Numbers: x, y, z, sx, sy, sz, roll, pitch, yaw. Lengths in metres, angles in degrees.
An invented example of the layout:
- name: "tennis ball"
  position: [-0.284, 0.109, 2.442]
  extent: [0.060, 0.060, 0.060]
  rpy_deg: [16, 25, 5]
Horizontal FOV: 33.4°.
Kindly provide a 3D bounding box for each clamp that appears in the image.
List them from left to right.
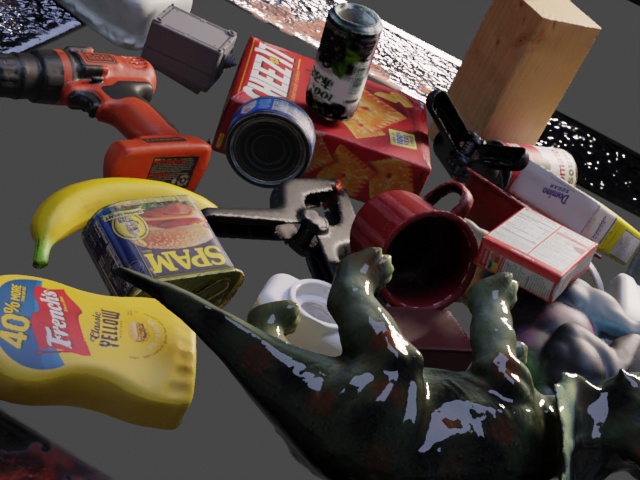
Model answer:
- name: "clamp"
  position: [-0.006, 0.001, 0.958]
  extent: [0.164, 0.036, 0.209]
  rpy_deg: [40, 29, 4]
- name: "clamp"
  position: [0.150, -0.102, 1.127]
  extent: [0.120, 0.039, 0.171]
  rpy_deg: [44, -11, 1]

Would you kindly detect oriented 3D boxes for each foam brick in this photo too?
- name: "foam brick"
  position: [0.076, 0.091, 0.870]
  extent: [0.078, 0.051, 0.053]
  rpy_deg: [5, 35, -30]

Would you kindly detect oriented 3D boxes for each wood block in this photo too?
- name: "wood block"
  position: [0.217, -0.179, 1.224]
  extent: [0.090, 0.206, 0.090]
  rpy_deg: [3, 37, -31]

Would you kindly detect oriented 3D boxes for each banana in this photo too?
- name: "banana"
  position: [-0.163, -0.021, 0.887]
  extent: [0.197, 0.037, 0.069]
  rpy_deg: [-13, 77, -42]

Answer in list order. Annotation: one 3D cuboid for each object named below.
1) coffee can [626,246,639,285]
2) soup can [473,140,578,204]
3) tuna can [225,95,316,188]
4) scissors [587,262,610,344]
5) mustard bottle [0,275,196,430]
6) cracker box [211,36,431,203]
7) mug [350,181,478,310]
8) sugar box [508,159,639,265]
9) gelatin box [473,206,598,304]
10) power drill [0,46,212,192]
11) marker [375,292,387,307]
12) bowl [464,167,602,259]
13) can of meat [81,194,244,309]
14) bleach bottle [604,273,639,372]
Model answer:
- name: "coffee can"
  position: [0.399, 0.055, 1.101]
  extent: [0.140, 0.103, 0.102]
  rpy_deg: [24, 31, -3]
- name: "soup can"
  position: [0.232, -0.075, 1.210]
  extent: [0.102, 0.069, 0.068]
  rpy_deg: [3, 37, -31]
- name: "tuna can"
  position: [-0.048, -0.093, 1.024]
  extent: [0.086, 0.086, 0.033]
  rpy_deg: [21, 33, -7]
- name: "scissors"
  position: [0.244, 0.108, 0.980]
  extent: [0.016, 0.096, 0.202]
  rpy_deg: [-1, 70, -50]
- name: "mustard bottle"
  position: [-0.181, 0.068, 0.714]
  extent: [0.191, 0.058, 0.096]
  rpy_deg: [13, 41, -19]
- name: "cracker box"
  position: [0.007, -0.123, 1.122]
  extent: [0.213, 0.072, 0.164]
  rpy_deg: [20, 32, -8]
- name: "mug"
  position: [0.083, -0.003, 0.910]
  extent: [0.093, 0.117, 0.082]
  rpy_deg: [37, 4, -28]
- name: "sugar box"
  position: [0.274, -0.028, 1.128]
  extent: [0.093, 0.048, 0.176]
  rpy_deg: [38, 7, 30]
- name: "gelatin box"
  position: [0.181, 0.012, 0.890]
  extent: [0.073, 0.030, 0.089]
  rpy_deg: [29, 32, 23]
- name: "power drill"
  position: [-0.200, -0.114, 0.975]
  extent: [0.184, 0.057, 0.188]
  rpy_deg: [-7, 44, -41]
- name: "marker"
  position: [0.053, 0.048, 0.948]
  extent: [0.020, 0.020, 0.121]
  rpy_deg: [24, 31, -3]
- name: "bowl"
  position: [0.198, -0.007, 1.067]
  extent: [0.162, 0.055, 0.162]
  rpy_deg: [32, 7, -5]
- name: "can of meat"
  position: [-0.123, 0.014, 0.824]
  extent: [0.101, 0.058, 0.084]
  rpy_deg: [-7, 54, -42]
- name: "bleach bottle"
  position: [0.381, 0.130, 1.019]
  extent: [0.251, 0.068, 0.102]
  rpy_deg: [28, 31, -1]
